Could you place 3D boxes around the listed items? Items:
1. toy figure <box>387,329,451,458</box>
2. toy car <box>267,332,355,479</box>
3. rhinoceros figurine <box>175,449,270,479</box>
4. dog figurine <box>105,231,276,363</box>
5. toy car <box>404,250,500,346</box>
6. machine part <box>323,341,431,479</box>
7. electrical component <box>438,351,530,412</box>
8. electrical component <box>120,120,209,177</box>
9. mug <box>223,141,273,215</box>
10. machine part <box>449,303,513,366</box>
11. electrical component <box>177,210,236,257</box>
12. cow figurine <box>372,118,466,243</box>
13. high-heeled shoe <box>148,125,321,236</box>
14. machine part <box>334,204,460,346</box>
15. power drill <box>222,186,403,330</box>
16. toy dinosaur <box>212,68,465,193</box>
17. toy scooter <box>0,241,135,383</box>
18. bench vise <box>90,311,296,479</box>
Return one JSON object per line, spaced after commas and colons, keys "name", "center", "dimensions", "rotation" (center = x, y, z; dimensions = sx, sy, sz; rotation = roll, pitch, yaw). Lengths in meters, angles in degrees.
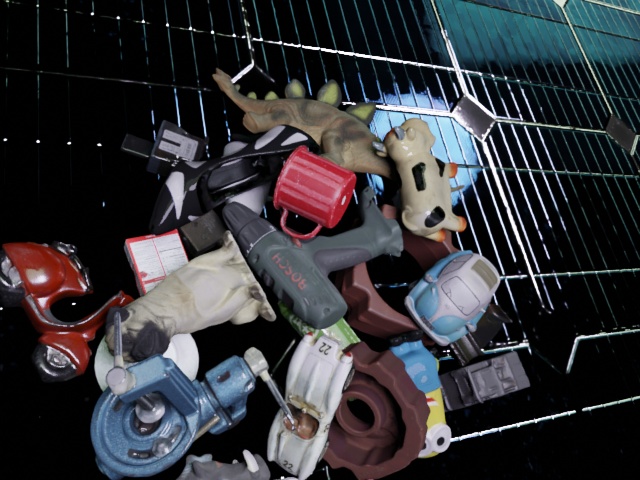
{"name": "toy figure", "center": [0.140, 0.220, 0.772], "dimensions": [0.089, 0.082, 0.180], "rotation": [6, 71, -72]}
{"name": "toy car", "center": [-0.014, 0.208, 0.670], "dimensions": [0.074, 0.201, 0.056], "rotation": [25, 22, 21]}
{"name": "rhinoceros figurine", "center": [-0.147, 0.310, 0.624], "dimensions": [0.190, 0.073, 0.112], "rotation": [-11, 60, -27]}
{"name": "dog figurine", "center": [-0.170, 0.091, 0.699], "dimensions": [0.190, 0.172, 0.121], "rotation": [-30, 64, -7]}
{"name": "toy car", "center": [0.211, 0.073, 0.789], "dimensions": [0.162, 0.103, 0.109], "rotation": [-36, 85, -32]}
{"name": "machine part", "center": [0.055, 0.221, 0.703], "dimensions": [0.179, 0.179, 0.056], "rotation": [54, 29, 7]}
{"name": "electrical component", "center": [0.250, 0.217, 0.829], "dimensions": [0.134, 0.115, 0.058], "rotation": [-8, 72, -27]}
{"name": "electrical component", "center": [-0.236, -0.139, 0.816], "dimensions": [0.119, 0.048, 0.075], "rotation": [22, 57, -16]}
{"name": "mug", "center": [-0.104, -0.086, 0.839], "dimensions": [0.109, 0.081, 0.107], "rotation": [14, 70, -24]}
{"name": "machine part", "center": [0.266, 0.152, 0.917], "dimensions": [0.139, 0.039, 0.084], "rotation": [-25, 73, -31]}
{"name": "electrical component", "center": [-0.168, -0.021, 0.790], "dimensions": [0.078, 0.045, 0.102], "rotation": [-26, 79, -35]}
{"name": "cow figurine", "center": [0.153, -0.101, 0.845], "dimensions": [0.127, 0.085, 0.195], "rotation": [8, 70, -34]}
{"name": "high-heeled shoe", "center": [-0.108, -0.076, 0.730], "dimensions": [0.145, 0.086, 0.249], "rotation": [17, 54, 21]}
{"name": "machine part", "center": [0.129, 0.060, 0.869], "dimensions": [0.201, 0.087, 0.201], "rotation": [20, 58, -14]}
{"name": "power drill", "center": [-0.002, -0.002, 0.760], "dimensions": [0.207, 0.086, 0.232], "rotation": [-23, 63, -26]}
{"name": "toy dinosaur", "center": [0.031, -0.168, 0.917], "dimensions": [0.471, 0.105, 0.198], "rotation": [32, 56, -4]}
{"name": "toy scooter", "center": [-0.309, 0.070, 0.660], "dimensions": [0.135, 0.075, 0.184], "rotation": [-28, 83, -33]}
{"name": "bench vise", "center": [-0.158, 0.175, 0.590], "dimensions": [0.224, 0.240, 0.129], "rotation": [-21, 59, -9]}
